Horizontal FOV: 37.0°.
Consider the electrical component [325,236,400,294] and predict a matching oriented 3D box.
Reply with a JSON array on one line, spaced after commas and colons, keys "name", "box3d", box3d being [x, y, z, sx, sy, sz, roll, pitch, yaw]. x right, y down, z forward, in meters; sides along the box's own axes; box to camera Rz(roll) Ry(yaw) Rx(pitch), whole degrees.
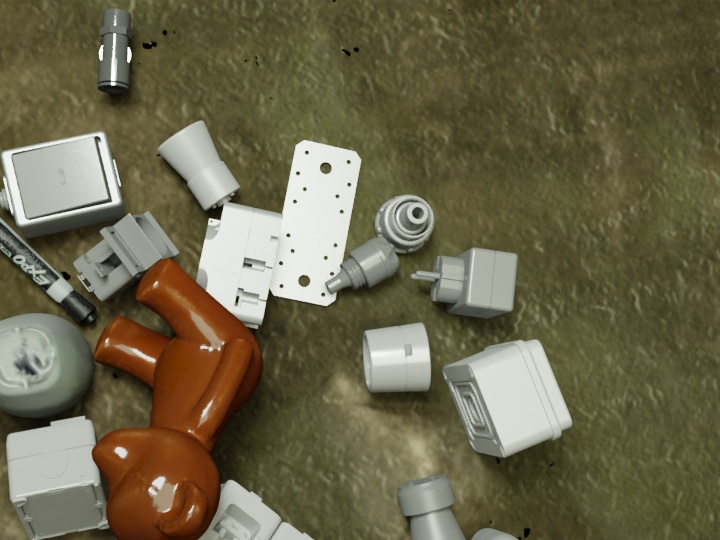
[{"name": "electrical component", "box3d": [0.000, 0.000, 0.879, 0.061, 0.035, 0.035, -30, 88, -10]}]

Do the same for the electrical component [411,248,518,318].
[{"name": "electrical component", "box3d": [0.081, 0.009, 0.876, 0.077, 0.066, 0.047, 8, 81, -9]}]

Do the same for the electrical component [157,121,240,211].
[{"name": "electrical component", "box3d": [-0.127, -0.081, 0.865, 0.044, 0.044, 0.065, -34, 94, -13]}]

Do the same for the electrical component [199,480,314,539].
[{"name": "electrical component", "box3d": [-0.065, 0.232, 0.802, 0.150, 0.089, 0.061, 39, 50, -3]}]

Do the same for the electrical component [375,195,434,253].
[{"name": "electrical component", "box3d": [0.040, -0.041, 0.877, 0.048, 0.062, 0.048, 1, 82, -10]}]

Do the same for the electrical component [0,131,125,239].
[{"name": "electrical component", "box3d": [-0.236, -0.065, 0.832, 0.096, 0.061, 0.061, -14, 85, -12]}]

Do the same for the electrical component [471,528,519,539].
[{"name": "electrical component", "box3d": [0.102, 0.256, 0.849, 0.054, 0.059, 0.095, 34, 78, -4]}]

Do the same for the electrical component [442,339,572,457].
[{"name": "electrical component", "box3d": [0.114, 0.099, 0.845, 0.057, 0.113, 0.078, -21, 86, -9]}]

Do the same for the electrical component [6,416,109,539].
[{"name": "electrical component", "box3d": [-0.221, 0.156, 0.796, 0.062, 0.096, 0.061, -9, 56, -11]}]

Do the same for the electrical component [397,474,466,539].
[{"name": "electrical component", "box3d": [0.056, 0.195, 0.857, 0.045, 0.045, 0.055, -13, 84, -12]}]

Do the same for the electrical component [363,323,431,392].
[{"name": "electrical component", "box3d": [0.029, 0.072, 0.865, 0.047, 0.055, 0.055, -4, 83, -7]}]

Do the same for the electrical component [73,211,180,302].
[{"name": "electrical component", "box3d": [-0.182, -0.010, 0.831, 0.064, 0.081, 0.042, -36, 90, 10]}]

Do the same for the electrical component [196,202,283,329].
[{"name": "electrical component", "box3d": [-0.099, -0.004, 0.853, 0.056, 0.050, 0.089, 12, 81, -8]}]
